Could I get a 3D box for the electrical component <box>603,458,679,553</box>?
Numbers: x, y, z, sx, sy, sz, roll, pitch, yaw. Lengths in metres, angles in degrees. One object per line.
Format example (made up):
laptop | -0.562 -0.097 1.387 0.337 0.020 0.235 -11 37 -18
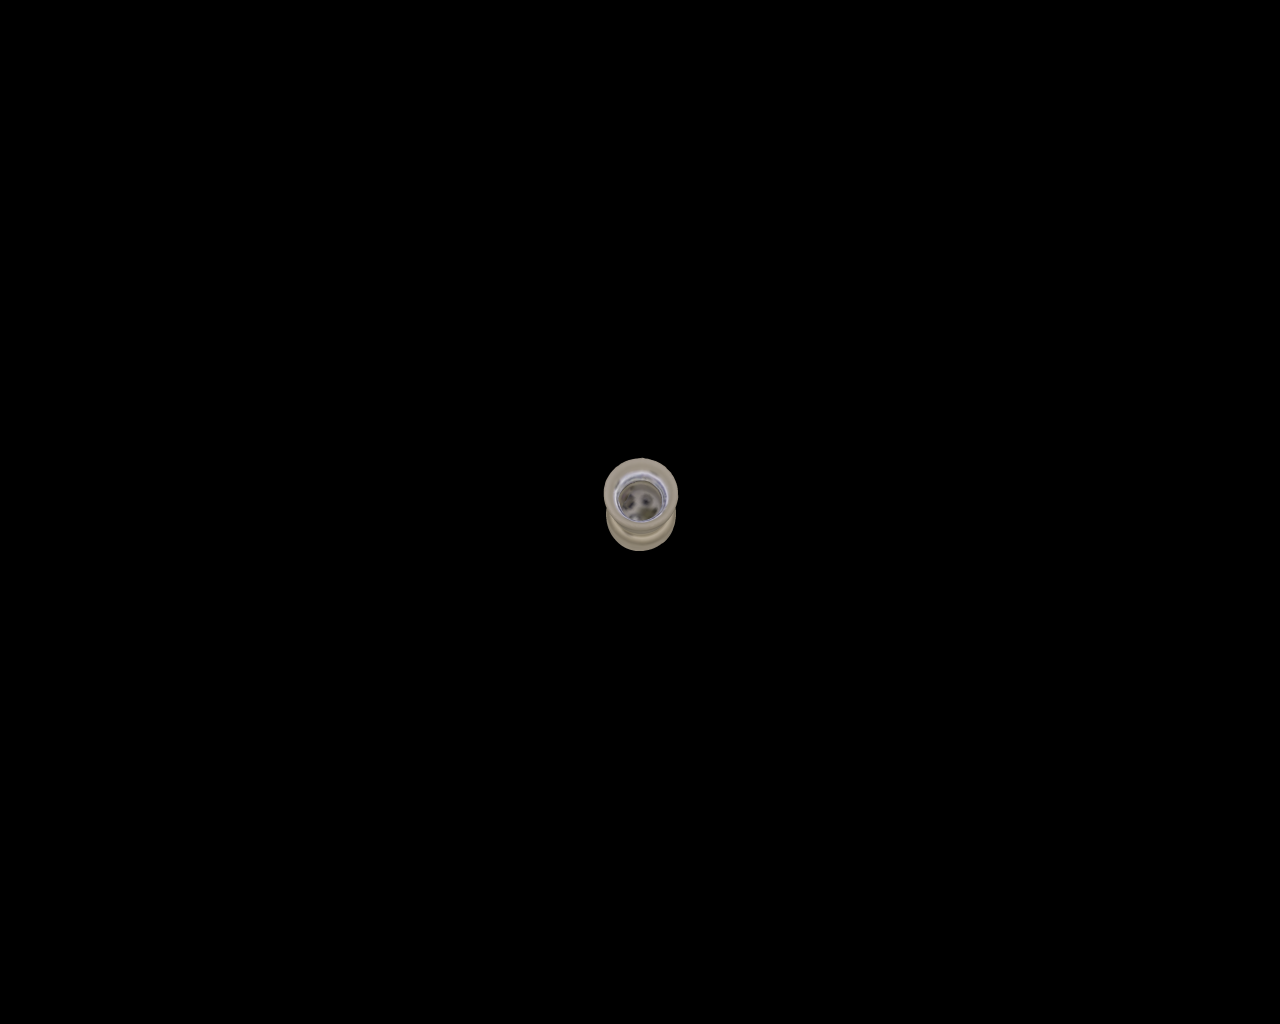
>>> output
electrical component | 0.001 -0.003 0.650 0.045 0.045 0.055 0 -19 0
